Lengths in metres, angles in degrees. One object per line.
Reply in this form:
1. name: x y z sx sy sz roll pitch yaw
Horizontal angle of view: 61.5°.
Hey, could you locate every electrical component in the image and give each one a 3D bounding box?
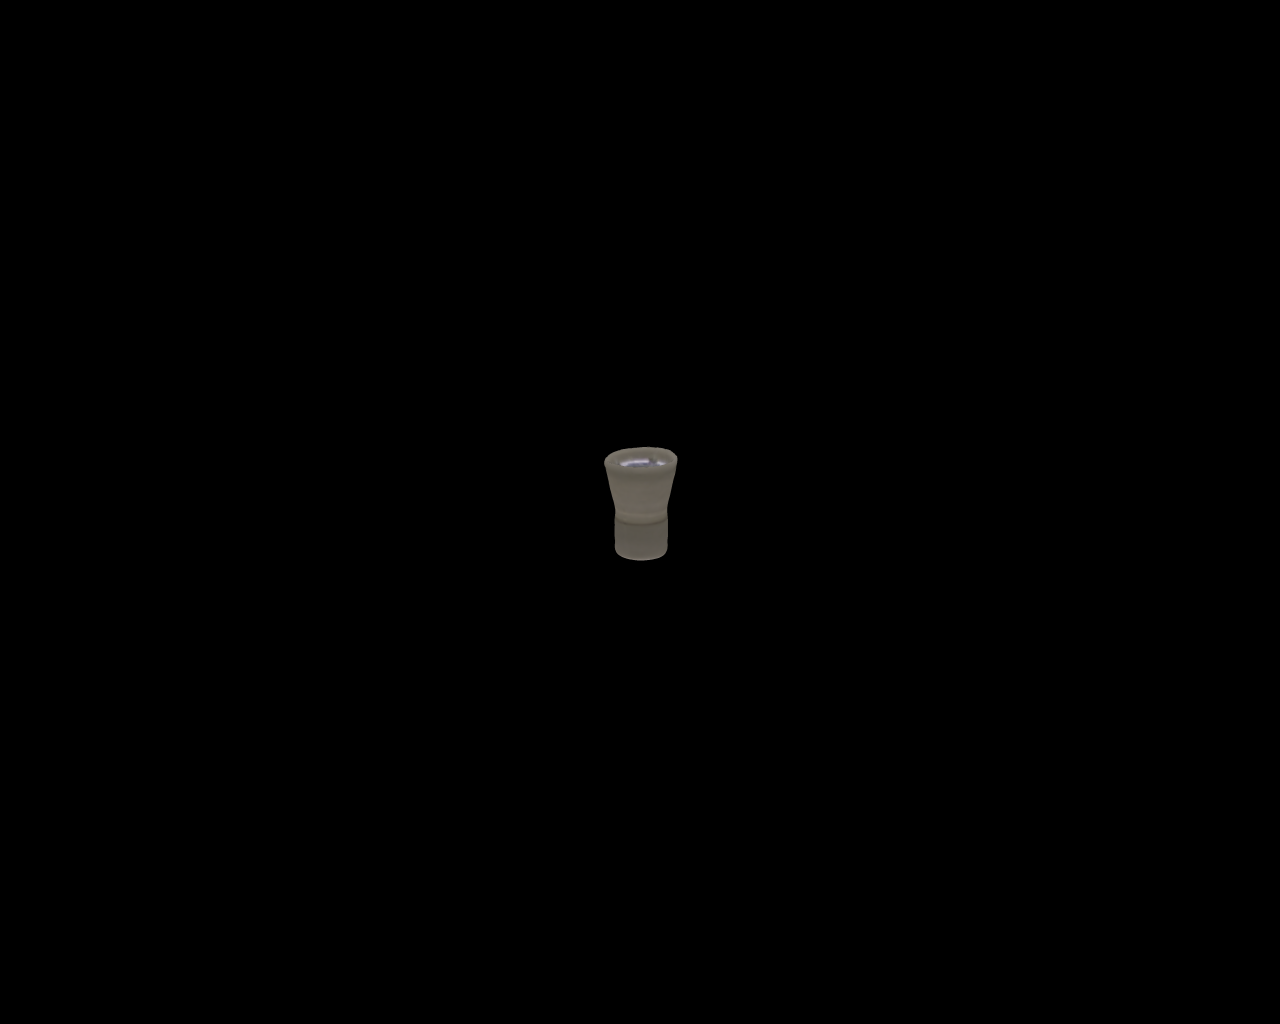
1. electrical component: 0.001 -0.003 0.650 0.044 0.065 0.044 0 19 0
